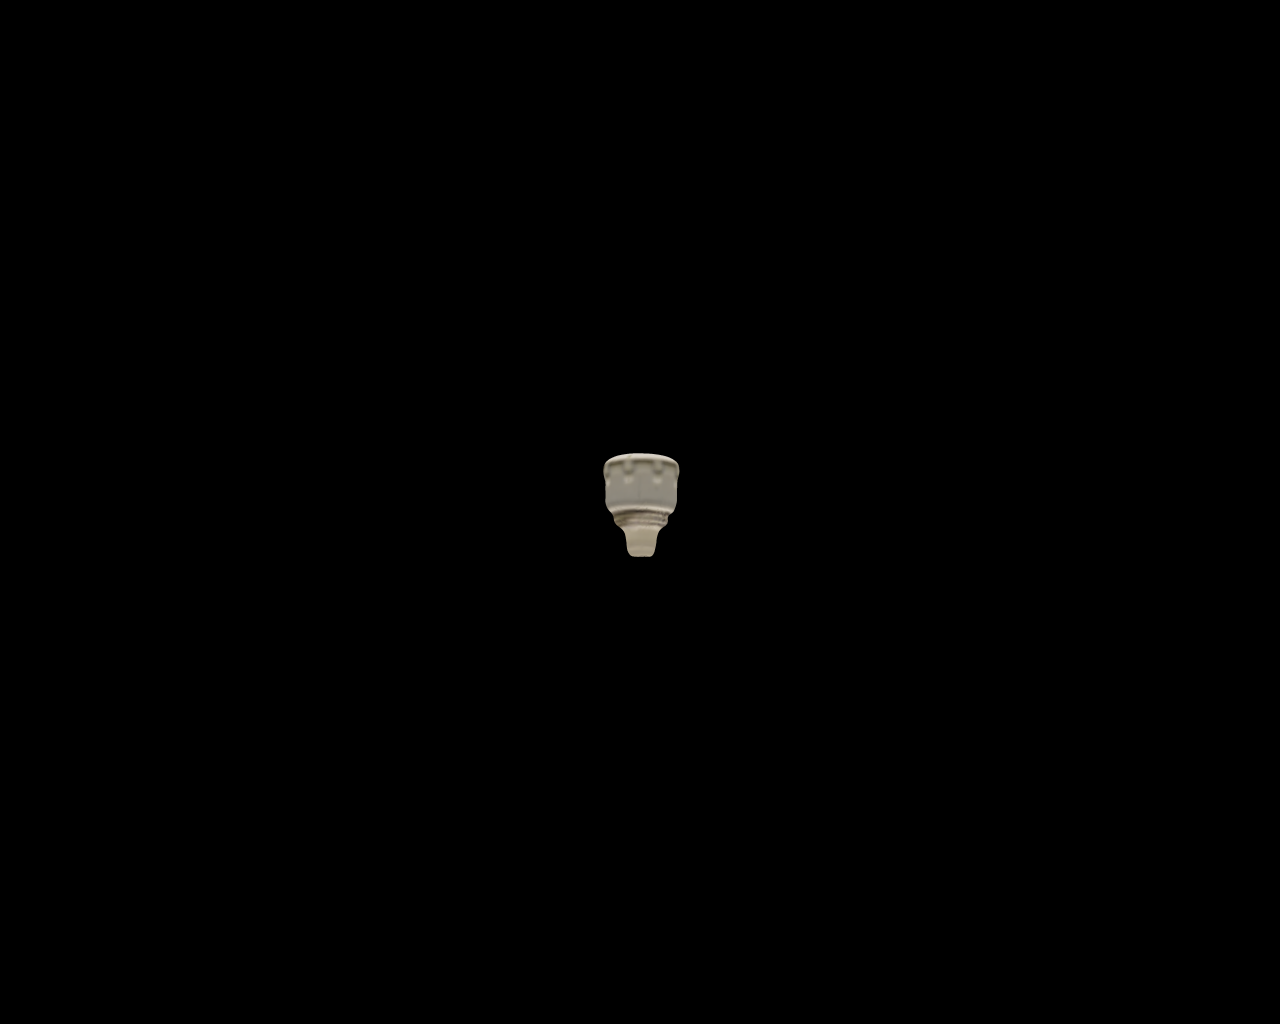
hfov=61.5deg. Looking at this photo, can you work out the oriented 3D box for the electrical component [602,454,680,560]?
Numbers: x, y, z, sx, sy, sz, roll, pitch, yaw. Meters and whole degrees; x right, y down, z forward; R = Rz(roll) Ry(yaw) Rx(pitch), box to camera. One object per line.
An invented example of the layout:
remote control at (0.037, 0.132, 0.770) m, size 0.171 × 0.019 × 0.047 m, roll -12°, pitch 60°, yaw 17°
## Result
electrical component at (0.001, -0.003, 0.650) m, size 0.048 × 0.062 × 0.048 m, roll 0°, pitch -9°, yaw 0°
